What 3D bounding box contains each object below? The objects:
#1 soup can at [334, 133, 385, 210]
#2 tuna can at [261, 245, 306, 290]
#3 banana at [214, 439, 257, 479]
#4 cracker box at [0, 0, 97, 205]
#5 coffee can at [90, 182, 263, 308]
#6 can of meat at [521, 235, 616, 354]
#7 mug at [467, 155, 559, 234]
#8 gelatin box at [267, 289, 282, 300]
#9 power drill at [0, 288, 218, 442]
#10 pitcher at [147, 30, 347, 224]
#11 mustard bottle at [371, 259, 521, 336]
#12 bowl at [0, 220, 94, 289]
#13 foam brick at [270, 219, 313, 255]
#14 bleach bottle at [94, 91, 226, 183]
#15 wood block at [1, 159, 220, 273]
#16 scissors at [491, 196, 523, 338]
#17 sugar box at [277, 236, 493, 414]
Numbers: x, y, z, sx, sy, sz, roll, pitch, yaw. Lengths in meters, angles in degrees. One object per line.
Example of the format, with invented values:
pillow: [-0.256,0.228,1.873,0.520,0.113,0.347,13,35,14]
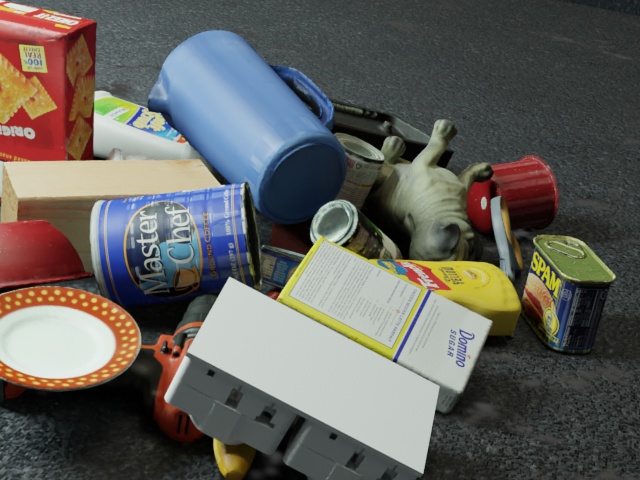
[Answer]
soup can: [0.023,-0.062,1.209,0.068,0.102,0.068,23,20,-9]
tuna can: [-0.022,0.032,1.050,0.086,0.034,0.086,16,2,-1]
banana: [-0.036,0.130,0.861,0.070,0.037,0.197,21,27,26]
cracker box: [-0.329,-0.143,1.150,0.164,0.214,0.072,15,27,15]
coffee can: [-0.129,0.006,0.984,0.140,0.103,0.103,-8,24,2]
can of meat: [0.244,0.054,1.067,0.057,0.084,0.102,2,25,-14]
mug: [0.223,-0.051,1.305,0.081,0.093,0.117,-10,-1,-26]
gelatin box: [-0.031,0.082,0.978,0.073,0.030,0.089,17,25,20]
power drill: [-0.167,0.088,0.883,0.187,0.057,0.184,7,25,-3]
pitcher: [-0.064,-0.124,1.160,0.144,0.149,0.243,37,7,-46]
mustard bottle: [0.091,0.054,1.036,0.191,0.058,0.096,3,29,-21]
bowl: [-0.283,0.014,0.936,0.162,0.055,0.162,-6,1,0]
foam brick: [-0.007,0.001,1.137,0.078,0.053,0.051,25,29,31]
bleach bottle: [-0.193,-0.120,1.317,0.251,0.068,0.102,17,26,22]
wood block: [-0.211,-0.024,1.079,0.205,0.090,0.091,-3,27,-25]
scissors: [0.206,0.042,1.146,0.016,0.096,0.201,-15,50,19]
sugar box: [0.055,0.073,0.939,0.176,0.048,0.093,29,48,5]
